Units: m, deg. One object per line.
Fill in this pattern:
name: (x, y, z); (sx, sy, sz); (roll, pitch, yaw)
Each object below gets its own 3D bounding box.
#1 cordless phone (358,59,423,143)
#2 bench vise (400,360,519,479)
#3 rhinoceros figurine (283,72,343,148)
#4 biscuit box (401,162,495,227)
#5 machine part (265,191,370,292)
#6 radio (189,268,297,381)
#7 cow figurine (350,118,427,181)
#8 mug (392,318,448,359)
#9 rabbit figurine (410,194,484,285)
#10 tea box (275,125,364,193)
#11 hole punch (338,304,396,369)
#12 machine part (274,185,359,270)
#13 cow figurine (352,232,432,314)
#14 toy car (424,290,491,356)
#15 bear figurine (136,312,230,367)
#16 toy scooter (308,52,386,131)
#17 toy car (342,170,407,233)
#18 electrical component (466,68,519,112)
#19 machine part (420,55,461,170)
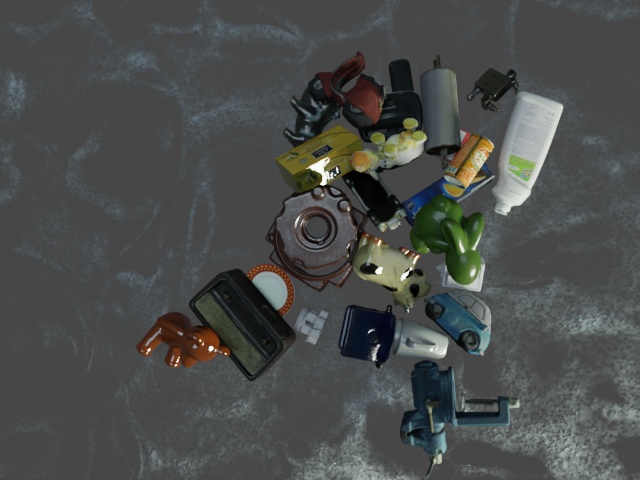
cordless phone: (0.148, -0.316, 1.196); (0.147, 0.088, 0.184); (-8, 74, 9)
bench vise: (0.283, 0.356, 1.101); (0.241, 0.129, 0.223); (-5, 85, 15)
rhinoceros figurine: (-0.011, -0.287, 1.211); (0.112, 0.073, 0.190); (21, 90, 11)
biscuit box: (0.271, -0.101, 1.160); (0.203, 0.063, 0.059); (-33, 81, 5)
machine part: (-0.002, -0.004, 1.186); (0.201, 0.087, 0.201); (33, 90, 10)
radio: (-0.169, 0.182, 1.194); (0.131, 0.073, 0.229); (-44, 82, 18)
cow figurine: (0.140, -0.178, 1.127); (0.167, 0.098, 0.068); (-26, 62, -8)
mug: (0.216, 0.213, 1.131); (0.107, 0.109, 0.080); (11, 85, -4)
rabbit figurine: (0.272, 0.000, 1.063); (0.121, 0.159, 0.170); (-15, 59, -14)
tea box: (0.002, -0.172, 1.161); (0.170, 0.068, 0.098); (-30, 38, -13)
hole punch: (0.102, 0.202, 1.156); (0.116, 0.092, 0.142); (11, 85, 6)
machine part: (-0.007, -0.025, 1.100); (0.179, 0.056, 0.179); (1, 100, 5)
cow figurine: (0.154, 0.073, 1.129); (0.195, 0.086, 0.127); (23, 96, -24)
toy car: (0.298, 0.159, 1.121); (0.103, 0.109, 0.162); (-44, 77, -3)
bear figurine: (-0.295, 0.233, 1.168); (0.196, 0.120, 0.132); (22, 79, 49)
toy scooter: (0.074, -0.323, 1.131); (0.184, 0.075, 0.135); (41, 89, 23)
toy car: (0.114, -0.100, 1.160); (0.073, 0.056, 0.202); (-35, 58, 6)
electrical component: (0.381, -0.326, 1.168); (0.102, 0.045, 0.078); (-50, 53, 0)
machine part: (0.254, -0.269, 1.136); (0.079, 0.079, 0.243); (-5, 84, 9)
